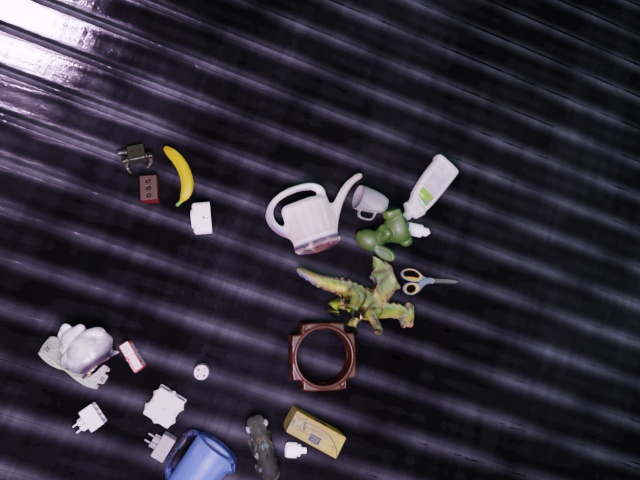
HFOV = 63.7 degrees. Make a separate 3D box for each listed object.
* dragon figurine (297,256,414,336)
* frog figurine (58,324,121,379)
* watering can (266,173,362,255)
[{"bbox_3d":[0.142,0.155,1.647,0.410,0.120,0.247,43,58,-3],"label":"dragon figurine"},{"bbox_3d":[-0.647,0.284,1.400,0.137,0.122,0.160,-42,87,-1],"label":"frog figurine"},{"bbox_3d":[0.005,-0.083,1.644,0.349,0.103,0.225,-18,85,-13],"label":"watering can"}]
